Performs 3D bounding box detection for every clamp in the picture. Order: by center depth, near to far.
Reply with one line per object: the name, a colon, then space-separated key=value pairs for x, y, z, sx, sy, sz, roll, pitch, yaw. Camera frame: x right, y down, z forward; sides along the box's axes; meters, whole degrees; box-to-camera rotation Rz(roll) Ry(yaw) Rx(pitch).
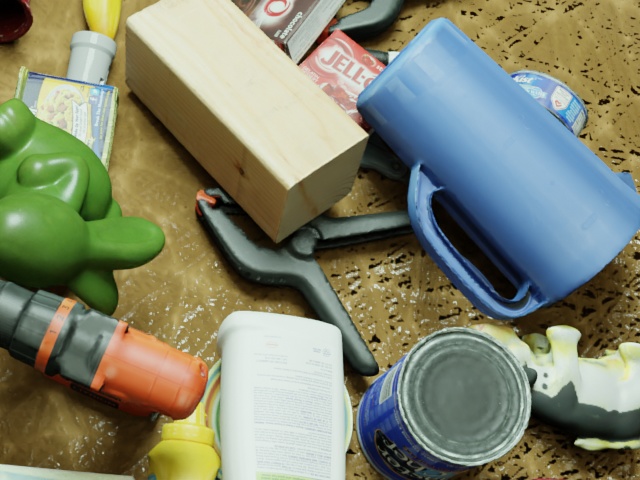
clamp: x=-0.006 y=0.001 z=0.921 sx=0.210 sy=0.036 sz=0.164 roll=30 pitch=64 yaw=4
clamp: x=0.065 y=-0.244 z=1.017 sx=0.120 sy=0.039 sz=0.171 roll=28 pitch=72 yaw=17

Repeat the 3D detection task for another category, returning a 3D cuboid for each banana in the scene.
banana: x=-0.174 y=-0.269 z=0.984 sx=0.069 sy=0.037 sz=0.197 roll=29 pitch=68 yaw=2

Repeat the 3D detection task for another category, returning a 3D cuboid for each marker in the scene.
marker: x=0.095 y=-0.167 z=1.010 sx=0.121 sy=0.020 sz=0.020 roll=4 pitch=70 yaw=-10

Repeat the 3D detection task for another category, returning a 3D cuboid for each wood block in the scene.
wood block: x=-0.067 y=-0.111 z=0.901 sx=0.090 sy=0.091 sz=0.206 roll=-35 pitch=71 yaw=-26

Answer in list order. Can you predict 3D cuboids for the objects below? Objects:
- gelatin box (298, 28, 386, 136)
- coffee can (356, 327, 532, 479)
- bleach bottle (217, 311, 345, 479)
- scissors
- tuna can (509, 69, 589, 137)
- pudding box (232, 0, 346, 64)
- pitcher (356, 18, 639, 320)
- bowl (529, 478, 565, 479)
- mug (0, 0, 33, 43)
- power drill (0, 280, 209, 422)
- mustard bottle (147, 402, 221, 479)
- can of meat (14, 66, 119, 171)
gelatin box: x=0.024 y=-0.137 z=0.962 sx=0.089 sy=0.030 sz=0.073 roll=40 pitch=67 yaw=6
coffee can: x=0.093 y=0.135 z=0.838 sx=0.102 sy=0.140 sz=0.103 roll=3 pitch=70 yaw=-10
bleach bottle: x=-0.032 y=0.176 z=0.781 sx=0.102 sy=0.068 sz=0.251 roll=8 pitch=53 yaw=-10
scissors: x=0.066 y=-0.085 z=0.977 sx=0.201 sy=0.016 sz=0.096 roll=16 pitch=69 yaw=-5
tuna can: x=0.199 y=-0.114 z=0.976 sx=0.086 sy=0.086 sz=0.033 roll=33 pitch=70 yaw=1
pudding box: x=-0.033 y=-0.216 z=0.973 sx=0.090 sy=0.039 sz=0.113 roll=21 pitch=66 yaw=30
pitcher: x=0.141 y=-0.060 z=0.900 sx=0.243 sy=0.145 sz=0.149 roll=45 pitch=26 yaw=-4
bowl: x=0.179 y=0.274 z=0.852 sx=0.162 sy=0.055 sz=0.162 roll=3 pitch=70 yaw=-10
mug: x=-0.301 y=-0.228 z=0.926 sx=0.117 sy=0.093 sz=0.081 roll=-10 pitch=63 yaw=24
power drill: x=-0.173 y=0.082 z=0.779 sx=0.184 sy=0.188 sz=0.057 roll=25 pitch=78 yaw=-3
mustard bottle: x=-0.108 y=0.215 z=0.796 sx=0.058 sy=0.096 sz=0.191 roll=8 pitch=70 yaw=-7
can of meat: x=-0.218 y=-0.088 z=0.902 sx=0.084 sy=0.057 sz=0.102 roll=9 pitch=70 yaw=-10
